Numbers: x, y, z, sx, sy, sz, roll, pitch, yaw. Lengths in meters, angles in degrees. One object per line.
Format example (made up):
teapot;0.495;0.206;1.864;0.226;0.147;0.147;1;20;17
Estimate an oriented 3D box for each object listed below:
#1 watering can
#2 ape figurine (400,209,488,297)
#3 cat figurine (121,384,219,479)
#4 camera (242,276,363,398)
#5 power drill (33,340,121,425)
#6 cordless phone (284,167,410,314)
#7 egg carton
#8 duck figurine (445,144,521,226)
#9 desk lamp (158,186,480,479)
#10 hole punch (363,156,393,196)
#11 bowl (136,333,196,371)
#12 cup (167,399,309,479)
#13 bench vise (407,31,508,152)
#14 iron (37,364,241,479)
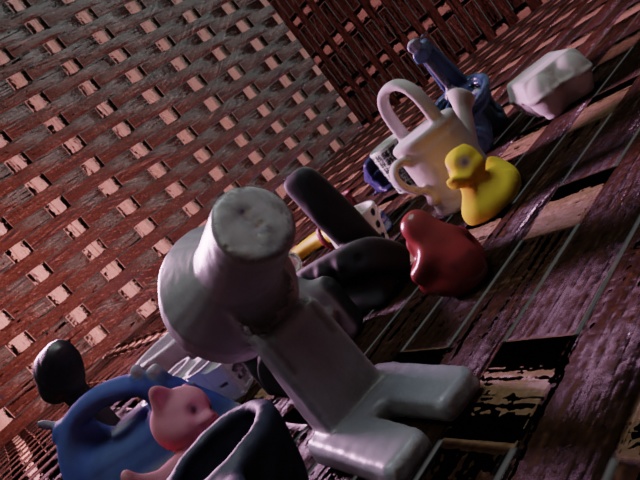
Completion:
watering can;0.154;-0.142;0.792;0.100;0.194;0.173;-29;14;47
ape figurine;0.113;0.008;0.554;0.078;0.092;0.076;-40;9;-4
cat figurine;-0.135;0.195;0.545;0.067;0.118;0.128;-32;12;37
camera;-0.040;0.111;0.632;0.143;0.101;0.137;-35;10;22
power drill;-0.346;0.243;0.859;0.229;0.208;0.076;-27;15;51
cordless phone;0.006;0.003;0.706;0.147;0.185;0.094;-32;12;38
egg carton;0.351;-0.238;0.876;0.107;0.069;0.150;-37;9;11
duck figurine;0.189;-0.079;0.693;0.077;0.086;0.105;-27;15;52
desk lamp;-0.023;0.063;0.442;0.118;0.213;0.202;-44;11;-28
hole punch;0.143;-0.163;1.261;0.109;0.091;0.101;-40;9;-8
bowl;-0.272;0.218;1.108;0.167;0.075;0.167;-38;9;8
cup;-0.036;0.167;0.362;0.092;0.095;0.117;-42;10;-15
bench vise;0.226;-0.259;0.997;0.121;0.220;0.207;-36;10;16
iron;-0.228;0.222;0.704;0.258;0.141;0.119;-36;10;17
